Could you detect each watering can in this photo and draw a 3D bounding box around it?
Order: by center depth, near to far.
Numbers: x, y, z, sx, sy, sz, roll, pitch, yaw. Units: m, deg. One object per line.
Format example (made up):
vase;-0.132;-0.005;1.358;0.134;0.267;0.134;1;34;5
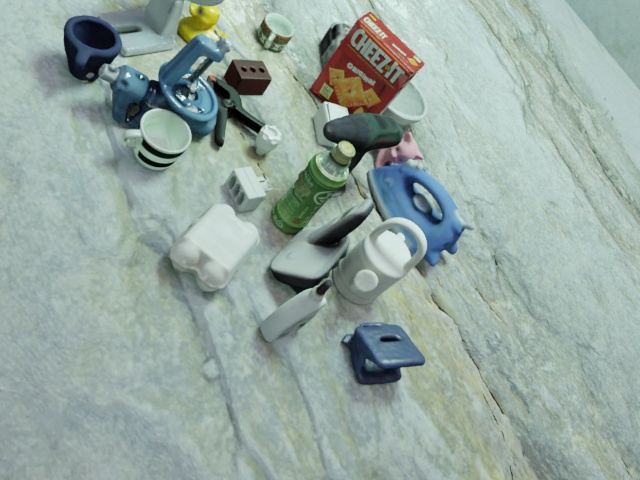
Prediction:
watering can;0.111;0.036;1.012;0.101;0.193;0.173;29;48;-15

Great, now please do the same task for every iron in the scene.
iron;0.209;-0.082;1.198;0.119;0.141;0.258;-25;76;-42

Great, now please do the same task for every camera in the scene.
camera;0.081;-0.456;1.398;0.137;0.100;0.143;13;54;-27

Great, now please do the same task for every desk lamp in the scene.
desk lamp;-0.282;-0.465;1.077;0.118;0.213;0.204;51;46;7

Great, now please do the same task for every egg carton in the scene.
egg carton;-0.168;0.009;0.926;0.107;0.069;0.150;38;46;-6

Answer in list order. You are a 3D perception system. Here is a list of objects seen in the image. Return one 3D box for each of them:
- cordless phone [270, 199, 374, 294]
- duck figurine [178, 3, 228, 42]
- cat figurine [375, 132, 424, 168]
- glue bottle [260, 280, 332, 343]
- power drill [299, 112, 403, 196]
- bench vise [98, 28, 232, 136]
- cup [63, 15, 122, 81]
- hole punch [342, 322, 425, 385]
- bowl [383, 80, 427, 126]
cordless phone;0.009;0.003;0.971;0.094;0.184;0.148;40;46;-4
duck figurine;-0.233;-0.448;1.187;0.105;0.086;0.077;27;48;-16
cat figurine;0.168;-0.212;1.277;0.067;0.117;0.127;-19;72;-41
glue bottle;-0.026;0.104;0.885;0.078;0.172;0.037;-16;69;-40
power drill;0.050;-0.166;1.101;0.230;0.208;0.075;-21;73;-42
bench vise;-0.246;-0.261;0.954;0.208;0.219;0.121;-10;66;-38
cup;-0.396;-0.308;0.972;0.092;0.094;0.117;21;50;-21
hole punch;0.109;0.186;0.979;0.109;0.091;0.101;3;58;-33
bowl;0.175;-0.338;1.399;0.168;0.074;0.167;18;51;-24
